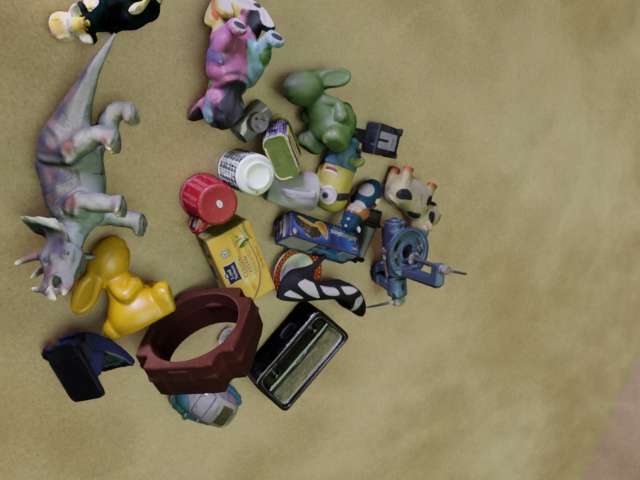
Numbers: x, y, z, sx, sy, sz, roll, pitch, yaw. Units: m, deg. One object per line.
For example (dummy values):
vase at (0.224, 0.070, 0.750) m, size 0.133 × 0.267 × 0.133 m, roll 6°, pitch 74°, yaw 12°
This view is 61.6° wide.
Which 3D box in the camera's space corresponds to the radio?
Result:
radio at (-0.055, 0.260, 1.231) m, size 0.229 × 0.073 × 0.131 m, roll -49°, pitch 125°, yaw -12°

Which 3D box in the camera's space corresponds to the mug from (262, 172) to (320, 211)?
mug at (-0.060, -0.098, 1.102) m, size 0.107 × 0.110 × 0.080 m, roll 2°, pitch 109°, yaw -20°

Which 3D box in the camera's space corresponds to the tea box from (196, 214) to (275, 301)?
tea box at (-0.170, 0.045, 1.091) m, size 0.098 × 0.068 × 0.169 m, roll -33°, pitch 121°, yaw -22°

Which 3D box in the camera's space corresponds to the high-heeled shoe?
high-heeled shoe at (0.009, 0.139, 1.212) m, size 0.145 × 0.086 × 0.248 m, roll -46°, pitch 124°, yaw -12°

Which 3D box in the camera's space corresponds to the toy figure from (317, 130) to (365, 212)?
toy figure at (0.043, -0.148, 1.166) m, size 0.089 × 0.082 × 0.180 m, roll 20°, pitch 90°, yaw -35°

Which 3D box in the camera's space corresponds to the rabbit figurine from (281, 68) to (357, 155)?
rabbit figurine at (0.002, -0.275, 1.073) m, size 0.170 × 0.121 × 0.159 m, roll 44°, pitch 72°, yaw -37°

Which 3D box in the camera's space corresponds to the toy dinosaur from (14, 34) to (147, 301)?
toy dinosaur at (-0.392, -0.113, 0.860) m, size 0.192 × 0.131 × 0.404 m, roll -2°, pitch 90°, yaw 4°

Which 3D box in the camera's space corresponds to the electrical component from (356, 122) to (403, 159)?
electrical component at (0.126, -0.230, 1.216) m, size 0.119 × 0.048 × 0.074 m, roll 10°, pitch 98°, yaw -37°

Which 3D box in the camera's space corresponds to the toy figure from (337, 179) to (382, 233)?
toy figure at (0.089, -0.077, 1.208) m, size 0.154 × 0.064 × 0.057 m, roll -54°, pitch 128°, yaw -37°

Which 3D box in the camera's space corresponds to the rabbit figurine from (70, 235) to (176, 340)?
rabbit figurine at (-0.364, 0.081, 0.964) m, size 0.162 × 0.122 × 0.173 m, roll -24°, pitch 103°, yaw -15°

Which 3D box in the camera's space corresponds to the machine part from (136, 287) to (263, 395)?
machine part at (-0.218, 0.186, 1.001) m, size 0.201 × 0.201 × 0.087 m, roll -7°, pitch 127°, yaw 15°

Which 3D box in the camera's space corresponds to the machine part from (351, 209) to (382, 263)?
machine part at (0.104, -0.011, 1.275) m, size 0.084 × 0.039 × 0.138 m, roll 18°, pitch 91°, yaw -41°

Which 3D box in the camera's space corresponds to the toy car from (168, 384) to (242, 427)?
toy car at (-0.228, 0.345, 1.126) m, size 0.161 × 0.103 × 0.109 m, roll 43°, pitch 80°, yaw -33°

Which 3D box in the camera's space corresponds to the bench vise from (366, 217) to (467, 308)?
bench vise at (0.209, 0.066, 1.245) m, size 0.129 × 0.241 × 0.223 m, roll 0°, pitch 100°, yaw -33°

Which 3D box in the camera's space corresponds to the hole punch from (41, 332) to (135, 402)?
hole punch at (-0.408, 0.211, 0.952) m, size 0.092 × 0.142 × 0.115 m, roll -42°, pitch 109°, yaw -48°

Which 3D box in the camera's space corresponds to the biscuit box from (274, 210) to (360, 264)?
biscuit box at (-0.002, -0.004, 1.179) m, size 0.202 × 0.059 × 0.063 m, roll 17°, pitch 59°, yaw -37°

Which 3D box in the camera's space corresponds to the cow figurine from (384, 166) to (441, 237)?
cow figurine at (0.230, -0.086, 1.308) m, size 0.194 × 0.086 × 0.127 m, roll 29°, pitch 82°, yaw -39°

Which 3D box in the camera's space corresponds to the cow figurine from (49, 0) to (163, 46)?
cow figurine at (-0.333, -0.348, 0.841) m, size 0.167 × 0.098 × 0.068 m, roll -32°, pitch 126°, yaw -22°

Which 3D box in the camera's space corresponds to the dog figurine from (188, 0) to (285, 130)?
dog figurine at (-0.169, -0.307, 0.968) m, size 0.108 × 0.192 × 0.219 m, roll 4°, pitch 137°, yaw -38°
